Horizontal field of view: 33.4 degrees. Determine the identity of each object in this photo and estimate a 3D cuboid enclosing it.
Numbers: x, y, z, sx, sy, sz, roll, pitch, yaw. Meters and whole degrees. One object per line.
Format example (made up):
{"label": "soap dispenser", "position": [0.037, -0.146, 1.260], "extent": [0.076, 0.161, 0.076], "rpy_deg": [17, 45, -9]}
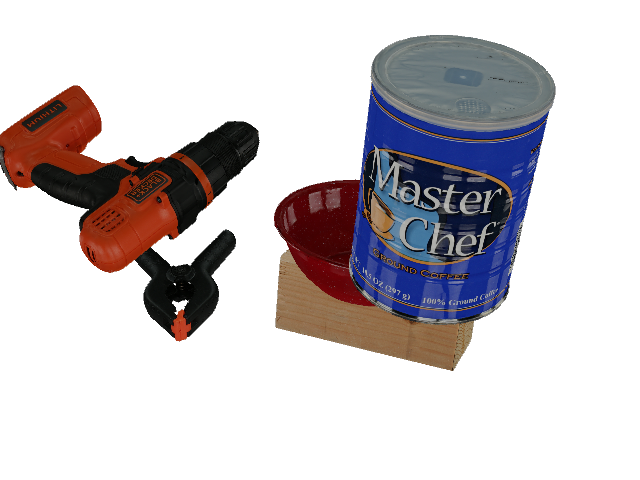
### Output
{"label": "bowl", "position": [0.041, 0.008, 0.886], "extent": [0.162, 0.055, 0.162], "rpy_deg": [4, 29, -2]}
{"label": "wood block", "position": [0.063, 0.065, 1.183], "extent": [0.206, 0.091, 0.090], "rpy_deg": [13, 23, 18]}
{"label": "coffee can", "position": [0.074, -0.036, 0.632], "extent": [0.103, 0.140, 0.103], "rpy_deg": [4, 36, -3]}
{"label": "power drill", "position": [-0.169, -0.069, 0.911], "extent": [0.188, 0.057, 0.184], "rpy_deg": [27, 54, 33]}
{"label": "clamp", "position": [-0.140, 0.041, 1.151], "extent": [0.120, 0.039, 0.171], "rpy_deg": [-14, 39, -7]}
